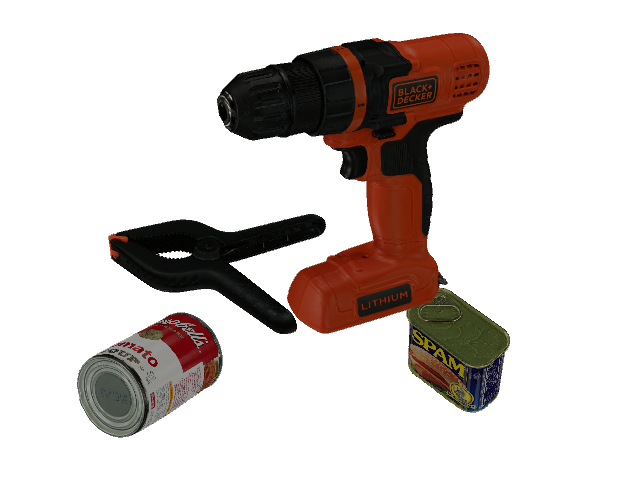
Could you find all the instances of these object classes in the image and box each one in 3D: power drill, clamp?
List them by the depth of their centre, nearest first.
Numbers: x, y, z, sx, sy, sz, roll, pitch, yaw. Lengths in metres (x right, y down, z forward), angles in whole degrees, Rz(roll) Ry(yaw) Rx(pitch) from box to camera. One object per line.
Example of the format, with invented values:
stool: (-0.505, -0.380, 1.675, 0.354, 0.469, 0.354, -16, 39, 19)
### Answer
power drill: (0.020, -0.035, 0.681, 0.184, 0.188, 0.057, -14, 35, -26)
clamp: (-0.103, 0.025, 1.027, 0.210, 0.036, 0.164, 3, 38, 2)

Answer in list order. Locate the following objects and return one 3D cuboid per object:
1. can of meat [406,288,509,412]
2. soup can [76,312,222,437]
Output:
can of meat: (0.132, 0.110, 1.045, 0.057, 0.084, 0.102, -36, 55, -27)
soup can: (-0.133, 0.104, 0.837, 0.069, 0.068, 0.102, 0, 15, 30)
